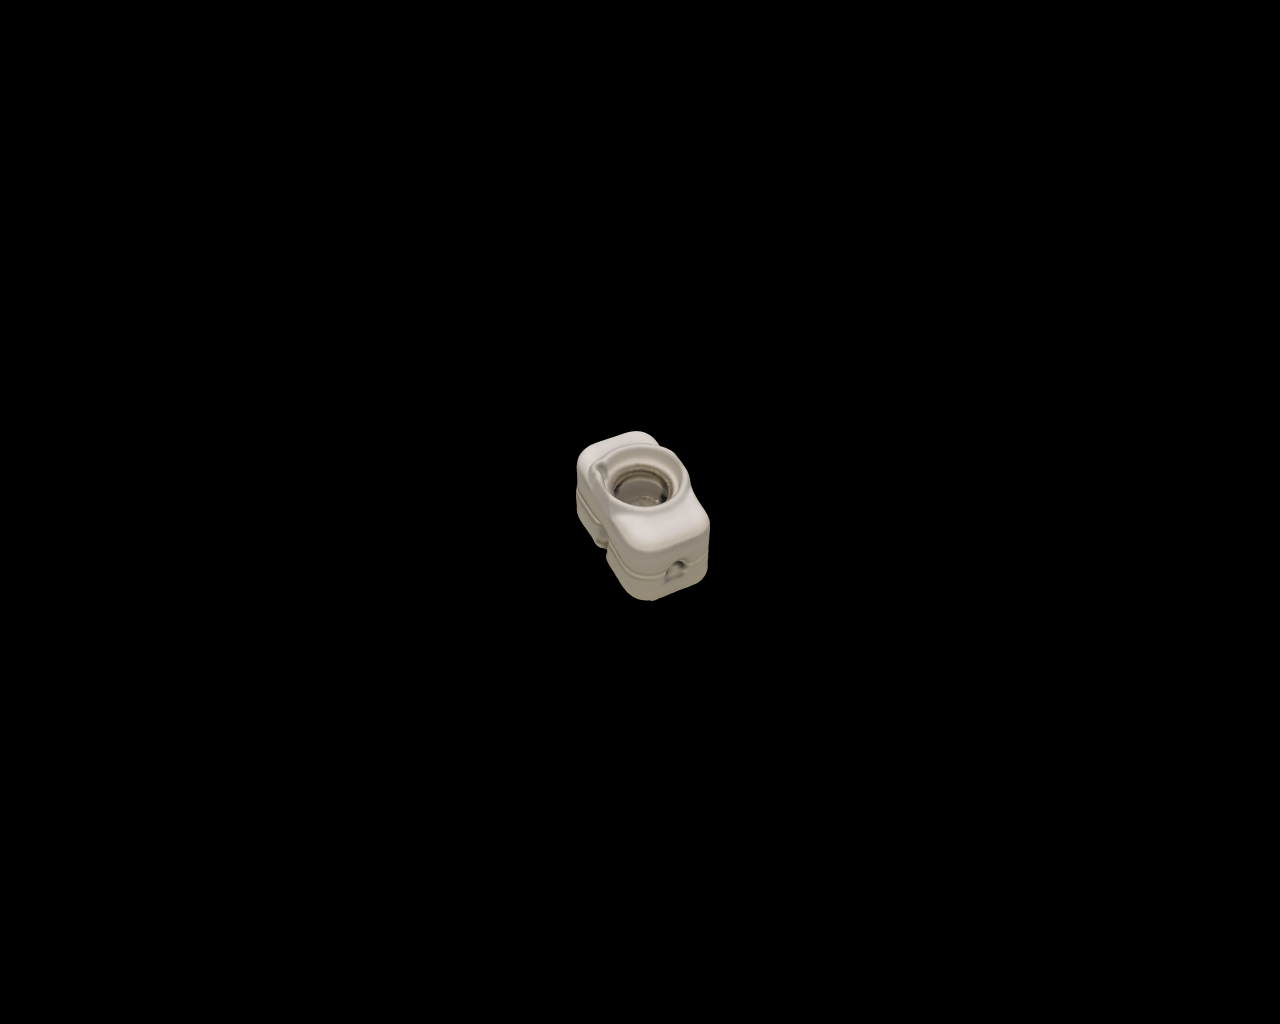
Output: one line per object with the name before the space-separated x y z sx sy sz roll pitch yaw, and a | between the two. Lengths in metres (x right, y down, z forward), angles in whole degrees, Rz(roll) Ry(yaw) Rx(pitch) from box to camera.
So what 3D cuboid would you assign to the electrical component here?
electrical component | 0.001 -0.003 0.650 0.054 0.059 0.095 -20 50 -17
